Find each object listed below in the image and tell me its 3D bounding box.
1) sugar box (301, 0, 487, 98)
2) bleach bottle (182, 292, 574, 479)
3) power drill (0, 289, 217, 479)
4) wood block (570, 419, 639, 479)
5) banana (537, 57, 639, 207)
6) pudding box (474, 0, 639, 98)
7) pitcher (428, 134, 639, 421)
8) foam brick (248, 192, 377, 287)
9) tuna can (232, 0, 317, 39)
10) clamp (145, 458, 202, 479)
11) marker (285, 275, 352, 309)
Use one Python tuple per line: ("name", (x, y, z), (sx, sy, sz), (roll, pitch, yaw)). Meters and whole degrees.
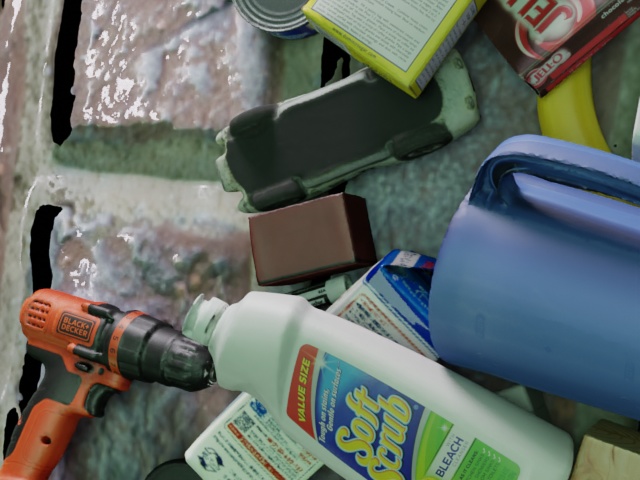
("sugar box", (0.076, -0.192, 0.699), (0.093, 0.048, 0.176), (37, 93, 13))
("bleach bottle", (0.026, 0.110, 0.674), (0.251, 0.068, 0.103), (27, 109, 6))
("power drill", (-0.176, 0.141, 0.819), (0.185, 0.057, 0.187), (14, 80, 29))
("wood block", (0.183, 0.229, 0.671), (0.091, 0.090, 0.206), (18, 94, 21))
("banana", (0.189, -0.058, 0.707), (0.070, 0.037, 0.198), (-21, 80, 20))
("pudding box", (0.148, -0.163, 0.707), (0.090, 0.039, 0.113), (-40, 49, 15))
("pitcher", (0.193, 0.038, 0.616), (0.243, 0.149, 0.145), (17, 90, 34))
("foam brick", (-0.005, 0.001, 0.775), (0.078, 0.053, 0.051), (-14, 83, 19))
("tuna can", (-0.023, -0.195, 0.799), (0.086, 0.033, 0.086), (-1, 88, 21))
("clamp", (-0.132, 0.216, 0.826), (0.171, 0.039, 0.120), (-46, 76, 11))
("marker", (-0.032, 0.051, 0.801), (0.121, 0.020, 0.020), (-18, 82, 20))
